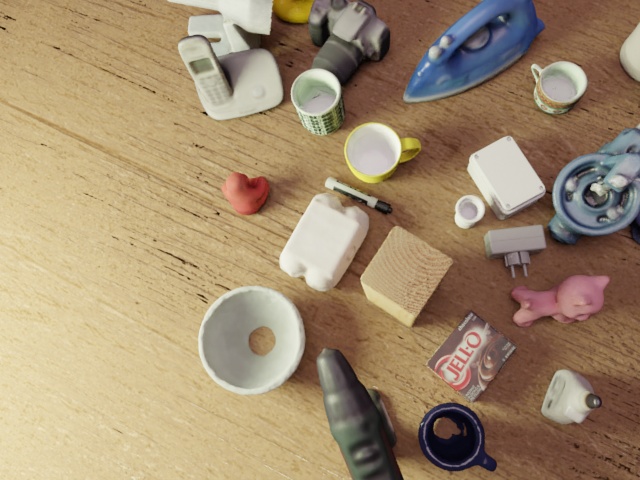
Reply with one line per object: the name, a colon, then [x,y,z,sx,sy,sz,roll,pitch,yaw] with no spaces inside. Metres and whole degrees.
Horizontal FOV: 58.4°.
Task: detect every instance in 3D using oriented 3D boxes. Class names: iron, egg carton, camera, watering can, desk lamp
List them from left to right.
desk lamp: [-0.155,-0.381,0.953,0.203,0.213,0.118,0,78,7]
egg carton: [0.009,0.003,0.927,0.107,0.069,0.150,27,83,12]
camera: [0.030,-0.341,0.980,0.143,0.101,0.137,33,84,12]
iron: [0.244,-0.328,0.932,0.258,0.141,0.118,-36,76,-1]
watering can: [0.544,-0.319,0.867,0.101,0.194,0.173,-6,77,6]

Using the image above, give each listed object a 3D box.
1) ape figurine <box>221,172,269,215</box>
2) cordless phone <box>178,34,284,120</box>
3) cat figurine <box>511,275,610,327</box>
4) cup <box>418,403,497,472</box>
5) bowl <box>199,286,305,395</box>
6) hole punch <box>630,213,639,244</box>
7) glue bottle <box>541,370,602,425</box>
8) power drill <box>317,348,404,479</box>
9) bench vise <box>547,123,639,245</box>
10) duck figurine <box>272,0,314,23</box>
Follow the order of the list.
ape figurine: [-0.129,-0.085,0.950,0.077,0.092,0.076,11,80,9]
cordless phone: [-0.145,-0.281,0.945,0.147,0.185,0.094,-15,77,4]
cat figurine: [0.356,0.089,0.843,0.127,0.118,0.067,-8,77,5]
cup: [0.199,0.289,0.832,0.117,0.095,0.092,33,84,12]
bowl: [-0.101,0.159,0.905,0.167,0.075,0.167,-1,78,7]
hole punch: [0.531,-0.052,0.866,0.101,0.091,0.109,2,78,7]
glue bottle: [0.352,0.219,0.788,0.037,0.173,0.078,25,82,12]
power drill: [0.057,0.262,0.796,0.075,0.208,0.229,-23,76,2]
bench vise: [0.415,-0.104,0.824,0.121,0.220,0.207,20,81,11]
duck figurine: [-0.039,-0.440,1.017,0.104,0.086,0.077,-9,77,5]
